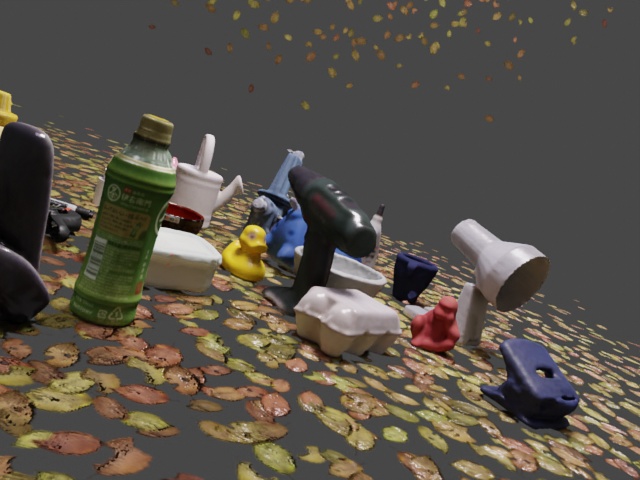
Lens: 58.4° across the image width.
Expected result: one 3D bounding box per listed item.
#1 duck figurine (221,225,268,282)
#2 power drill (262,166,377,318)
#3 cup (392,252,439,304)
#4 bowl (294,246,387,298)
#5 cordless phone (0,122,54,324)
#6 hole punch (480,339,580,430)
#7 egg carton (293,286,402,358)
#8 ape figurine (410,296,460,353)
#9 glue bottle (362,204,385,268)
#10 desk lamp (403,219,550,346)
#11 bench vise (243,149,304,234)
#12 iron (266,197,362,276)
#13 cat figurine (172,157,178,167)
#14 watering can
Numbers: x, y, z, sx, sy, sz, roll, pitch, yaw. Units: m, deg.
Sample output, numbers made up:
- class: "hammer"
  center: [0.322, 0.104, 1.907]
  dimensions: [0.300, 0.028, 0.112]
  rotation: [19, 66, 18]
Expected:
- class: "duck figurine"
  center: [-0.123, 0.015, 0.983]
  dimensions: [0.078, 0.086, 0.104]
  rotation: [13, 11, -36]
- class: "power drill"
  center: [-0.013, 0.006, 0.876]
  dimensions: [0.076, 0.208, 0.228]
  rotation: [12, 12, -38]
- class: "cup"
  center: [0.187, 0.085, 1.189]
  dimensions: [0.091, 0.095, 0.118]
  rotation: [22, 9, 15]
- class: "bowl"
  center: [0.025, 0.073, 0.984]
  dimensions: [0.167, 0.075, 0.167]
  rotation: [19, 9, -3]
- class: "cordless phone"
  center: [-0.307, -0.026, 0.520]
  dimensions: [0.147, 0.185, 0.094]
  rotation: [21, 9, 11]
- class: "hole punch"
  center: [0.293, 0.194, 0.775]
  dimensions: [0.109, 0.091, 0.100]
  rotation: [13, 11, -36]
- class: "egg carton"
  center: [0.039, 0.113, 0.794]
  dimensions: [0.107, 0.069, 0.151]
  rotation: [27, 12, 40]
- class: "ape figurine"
  center: [0.192, 0.133, 0.922]
  dimensions: [0.077, 0.092, 0.076]
  rotation: [25, 11, 34]
- class: "glue bottle"
  center: [0.110, 0.001, 1.278]
  dimensions: [0.037, 0.173, 0.078]
  rotation: [25, 11, 31]
- class: "desk lamp"
  center: [0.277, 0.081, 1.023]
  dimensions: [0.118, 0.213, 0.202]
  rotation: [11, 12, -42]
- class: "bench vise"
  center: [-0.086, -0.101, 1.320]
  dimensions: [0.121, 0.220, 0.207]
  rotation: [19, 9, -4]
- class: "iron"
  center: [0.011, 0.004, 1.151]
  dimensions: [0.259, 0.141, 0.118]
  rotation: [12, 12, -40]
- class: "cat figurine"
  center: [-0.329, -0.128, 1.296]
  dimensions: [0.067, 0.118, 0.128]
  rotation: [21, 9, 8]
- class: "watering can"
  center: [-0.251, -0.128, 1.218]
  dimensions: [0.173, 0.194, 0.100]
  rotation: [12, 12, -40]
